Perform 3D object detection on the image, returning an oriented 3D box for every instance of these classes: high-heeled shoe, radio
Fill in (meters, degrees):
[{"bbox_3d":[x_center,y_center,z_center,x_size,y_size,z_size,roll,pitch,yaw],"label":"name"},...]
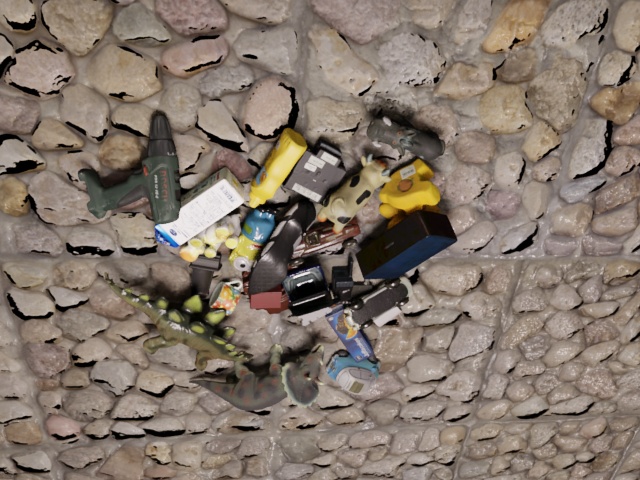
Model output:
[{"bbox_3d":[-0.097,0.010,1.265,0.086,0.145,0.248,34,114,-25],"label":"high-heeled shoe"},{"bbox_3d":[0.207,0.017,1.291,0.131,0.073,0.229,3,151,-40],"label":"radio"}]

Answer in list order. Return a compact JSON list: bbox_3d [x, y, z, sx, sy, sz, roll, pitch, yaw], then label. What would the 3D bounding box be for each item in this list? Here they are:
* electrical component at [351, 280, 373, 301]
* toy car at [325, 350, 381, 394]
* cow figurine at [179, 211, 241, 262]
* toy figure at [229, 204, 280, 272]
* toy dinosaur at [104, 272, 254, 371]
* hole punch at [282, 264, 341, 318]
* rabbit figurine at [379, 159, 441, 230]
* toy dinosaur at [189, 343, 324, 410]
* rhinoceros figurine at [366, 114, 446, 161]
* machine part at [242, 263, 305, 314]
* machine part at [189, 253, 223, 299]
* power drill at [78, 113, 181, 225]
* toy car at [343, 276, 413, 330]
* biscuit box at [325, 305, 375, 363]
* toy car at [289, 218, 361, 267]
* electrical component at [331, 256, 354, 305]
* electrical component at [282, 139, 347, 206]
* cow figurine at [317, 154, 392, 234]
[{"bbox_3d":[0.106,0.133,1.440,0.063,0.021,0.093,2,122,-10],"label":"electrical component"},{"bbox_3d":[0.102,0.389,1.551,0.161,0.103,0.109,19,116,-21],"label":"toy car"},{"bbox_3d":[-0.259,-0.012,1.262,0.167,0.098,0.068,-22,127,26],"label":"cow figurine"},{"bbox_3d":[-0.157,-0.005,1.281,0.082,0.089,0.180,22,107,-9],"label":"toy figure"},{"bbox_3d":[-0.345,0.210,1.336,0.471,0.105,0.198,31,131,-32],"label":"toy dinosaur"},{"bbox_3d":[-0.030,0.127,1.327,0.142,0.092,0.115,-21,154,-2],"label":"hole punch"},{"bbox_3d":[0.224,-0.080,1.279,0.162,0.122,0.173,-34,139,15],"label":"rabbit figurine"},{"bbox_3d":[-0.162,0.397,1.461,0.405,0.192,0.131,-20,120,2],"label":"toy dinosaur"},{"bbox_3d":[0.186,-0.221,1.184,0.190,0.112,0.073,14,120,-26],"label":"rhinoceros figurine"},{"bbox_3d":[-0.111,0.110,1.372,0.179,0.056,0.179,-5,123,-8],"label":"machine part"},{"bbox_3d":[-0.292,0.089,1.342,0.084,0.039,0.138,9,118,-20],"label":"machine part"},{"bbox_3d":[-0.399,-0.138,1.148,0.207,0.086,0.231,-12,97,-1],"label":"power drill"},{"bbox_3d":[0.154,0.165,1.416,0.202,0.056,0.073,-29,99,-10],"label":"toy car"},{"bbox_3d":[0.081,0.250,1.486,0.063,0.059,0.202,-28,122,8],"label":"biscuit box"},{"bbox_3d":[-0.003,-0.004,1.299,0.202,0.053,0.089,-18,78,4],"label":"toy car"},{"bbox_3d":[0.059,0.100,1.382,0.048,0.075,0.119,-3,126,-8],"label":"electrical component"},{"bbox_3d":[-0.008,-0.159,1.222,0.115,0.058,0.134,26,114,-25],"label":"electrical component"},{"bbox_3d":[0.085,-0.114,1.219,0.085,0.127,0.195,44,68,6],"label":"cow figurine"}]
